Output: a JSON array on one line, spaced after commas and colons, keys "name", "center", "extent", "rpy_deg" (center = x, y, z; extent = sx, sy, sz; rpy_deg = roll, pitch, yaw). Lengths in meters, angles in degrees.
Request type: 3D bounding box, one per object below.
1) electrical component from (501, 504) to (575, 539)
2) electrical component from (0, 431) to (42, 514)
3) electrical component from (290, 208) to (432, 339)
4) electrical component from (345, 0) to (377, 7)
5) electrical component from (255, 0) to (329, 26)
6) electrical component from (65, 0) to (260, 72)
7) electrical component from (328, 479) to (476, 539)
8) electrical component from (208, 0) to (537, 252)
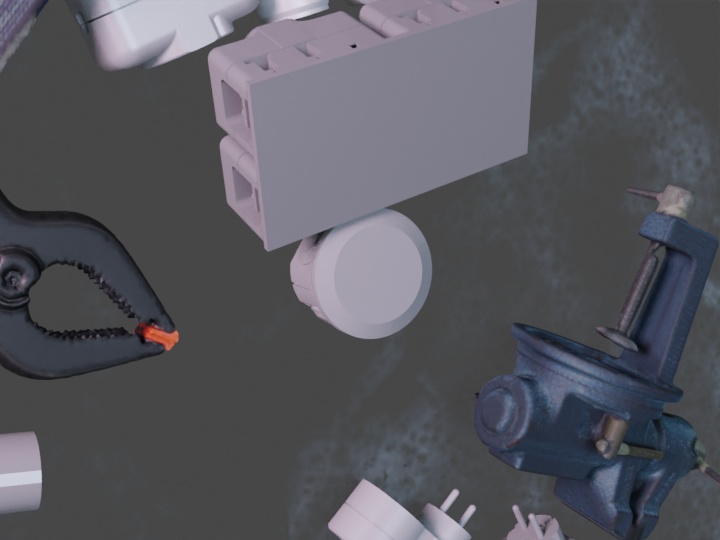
[{"name": "electrical component", "center": [0.125, 0.195, 0.740], "extent": [0.047, 0.083, 0.075], "rpy_deg": [-31, 109, -20]}, {"name": "electrical component", "center": [-0.216, 0.112, 0.577], "extent": [0.081, 0.043, 0.043], "rpy_deg": [-2, 97, -27]}, {"name": "electrical component", "center": [0.000, 0.000, 0.670], "extent": [0.080, 0.051, 0.080], "rpy_deg": [-4, 98, -27]}, {"name": "electrical component", "center": [0.011, -0.201, 0.646], "extent": [0.058, 0.057, 0.078], "rpy_deg": [-11, 101, -26]}, {"name": "electrical component", "center": [-0.045, -0.174, 0.628], "extent": [0.045, 0.045, 0.055], "rpy_deg": [-23, 107, -23]}, {"name": "electrical component", "center": [-0.108, -0.149, 0.594], "extent": [0.095, 0.054, 0.059], "rpy_deg": [-31, 109, -21]}, {"name": "electrical component", "center": [0.049, 0.181, 0.716], "extent": [0.138, 0.052, 0.073], "rpy_deg": [45, 76, -25]}, {"name": "electrical component", "center": [0.009, -0.099, 0.635], "extent": [0.186, 0.060, 0.105], "rpy_deg": [-22, 131, -23]}]
